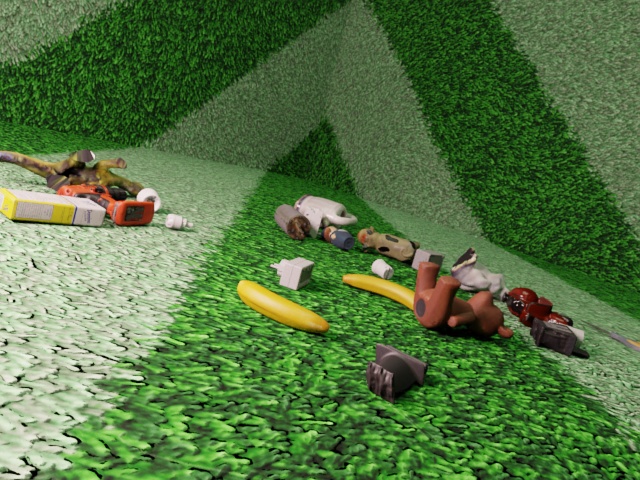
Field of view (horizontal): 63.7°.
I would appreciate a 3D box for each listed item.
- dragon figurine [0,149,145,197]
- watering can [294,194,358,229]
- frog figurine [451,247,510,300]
[{"bbox_3d":[-0.654,-0.169,1.371,0.409,0.123,0.242,13,-8,-25],"label":"dragon figurine"},{"bbox_3d":[0.006,-0.092,1.830,0.225,0.103,0.349,18,10,20],"label":"watering can"},{"bbox_3d":[0.454,0.117,1.465,0.159,0.123,0.137,51,-1,-3],"label":"frog figurine"}]
